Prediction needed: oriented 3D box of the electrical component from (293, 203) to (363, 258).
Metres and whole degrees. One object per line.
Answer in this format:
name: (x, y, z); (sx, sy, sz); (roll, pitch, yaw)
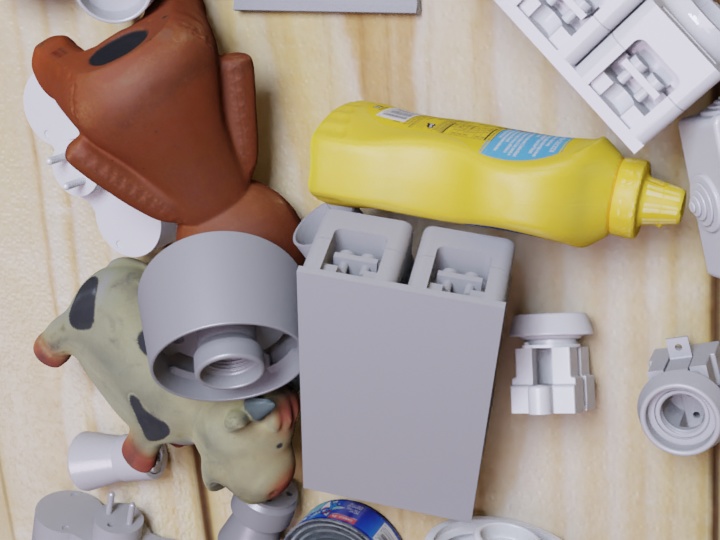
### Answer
electrical component: (0.000, 0.000, 0.647); (0.043, 0.043, 0.081); (-19, 123, 29)

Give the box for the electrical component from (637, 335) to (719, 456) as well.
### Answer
electrical component: (0.180, 0.071, 0.590); (0.048, 0.055, 0.066); (-11, 102, 28)

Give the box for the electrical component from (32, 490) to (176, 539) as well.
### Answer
electrical component: (-0.183, 0.200, 0.807); (0.138, 0.052, 0.073); (22, 115, 18)

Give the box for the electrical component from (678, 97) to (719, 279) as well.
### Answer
electrical component: (0.210, -0.043, 0.522); (0.100, 0.048, 0.099); (-16, 101, -5)

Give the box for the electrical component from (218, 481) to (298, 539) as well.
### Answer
electrical component: (-0.071, 0.172, 0.748); (0.045, 0.045, 0.055); (28, 116, 15)

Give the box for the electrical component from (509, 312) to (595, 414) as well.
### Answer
electrical component: (0.110, 0.053, 0.616); (0.048, 0.066, 0.055); (-4, 85, 27)

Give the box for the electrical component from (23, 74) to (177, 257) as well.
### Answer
electrical component: (-0.175, -0.070, 0.701); (0.052, 0.074, 0.138); (-32, 91, 30)

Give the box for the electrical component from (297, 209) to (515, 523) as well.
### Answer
electrical component: (0.025, 0.057, 0.616); (0.105, 0.060, 0.186); (10, 134, 9)

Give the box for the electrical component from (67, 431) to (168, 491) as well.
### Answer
electrical component: (-0.175, 0.138, 0.791); (0.065, 0.044, 0.044); (-8, 103, 23)

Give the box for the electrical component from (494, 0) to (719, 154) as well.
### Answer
electrical component: (0.117, -0.141, 0.530); (0.150, 0.089, 0.062); (49, 120, 4)

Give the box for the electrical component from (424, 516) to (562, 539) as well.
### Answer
electrical component: (0.085, 0.187, 0.647); (0.108, 0.108, 0.060); (13, 106, 21)

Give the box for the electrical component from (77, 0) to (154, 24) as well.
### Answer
electrical component: (-0.126, -0.182, 0.622); (0.079, 0.077, 0.044); (-17, 126, -1)

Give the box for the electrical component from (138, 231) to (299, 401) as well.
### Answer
electrical component: (-0.078, 0.032, 0.625); (0.099, 0.099, 0.064); (-33, 50, 30)
